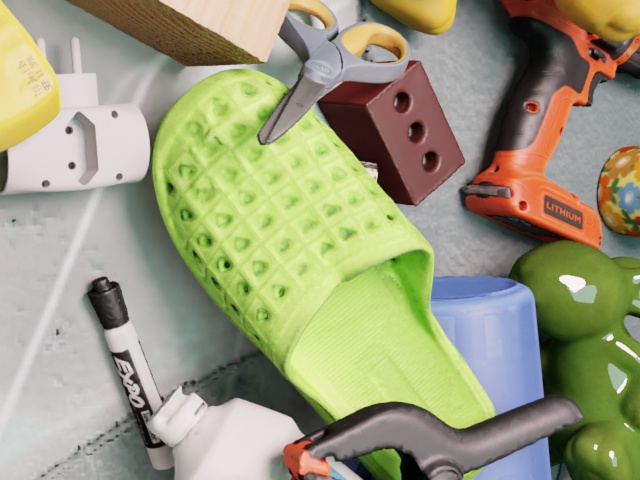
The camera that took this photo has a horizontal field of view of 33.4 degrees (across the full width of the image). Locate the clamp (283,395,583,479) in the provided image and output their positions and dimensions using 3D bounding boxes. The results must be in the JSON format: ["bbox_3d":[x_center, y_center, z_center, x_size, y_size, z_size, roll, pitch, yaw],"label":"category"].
[{"bbox_3d":[0.063,0.141,0.570,0.171,0.039,0.120,5,80,-17],"label":"clamp"}]

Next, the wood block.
[{"bbox_3d":[-0.048,-0.206,0.572,0.090,0.091,0.206,25,82,-34],"label":"wood block"}]

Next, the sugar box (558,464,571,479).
[{"bbox_3d":[0.272,0.190,0.874,0.176,0.048,0.093,21,84,-31],"label":"sugar box"}]

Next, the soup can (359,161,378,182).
[{"bbox_3d":[-0.004,0.001,0.643,0.068,0.069,0.102,5,94,-35],"label":"soup can"}]

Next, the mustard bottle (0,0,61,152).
[{"bbox_3d":[-0.220,-0.046,0.484,0.191,0.058,0.096,-39,87,-18],"label":"mustard bottle"}]

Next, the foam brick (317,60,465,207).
[{"bbox_3d":[0.046,-0.069,0.679,0.053,0.051,0.078,-41,117,-24],"label":"foam brick"}]

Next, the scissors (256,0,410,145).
[{"bbox_3d":[-0.014,-0.100,0.584,0.201,0.096,0.016,-33,153,-55],"label":"scissors"}]

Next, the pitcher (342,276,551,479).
[{"bbox_3d":[0.081,0.151,0.689,0.149,0.145,0.243,-30,117,-77],"label":"pitcher"}]

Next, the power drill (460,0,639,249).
[{"bbox_3d":[0.186,-0.091,0.770,0.184,0.057,0.187,18,83,-31],"label":"power drill"}]

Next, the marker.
[{"bbox_3d":[-0.106,0.077,0.614,0.020,0.020,0.121,-27,111,-29],"label":"marker"}]

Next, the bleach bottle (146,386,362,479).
[{"bbox_3d":[0.003,0.179,0.585,0.251,0.068,0.102,42,50,-3],"label":"bleach bottle"}]
